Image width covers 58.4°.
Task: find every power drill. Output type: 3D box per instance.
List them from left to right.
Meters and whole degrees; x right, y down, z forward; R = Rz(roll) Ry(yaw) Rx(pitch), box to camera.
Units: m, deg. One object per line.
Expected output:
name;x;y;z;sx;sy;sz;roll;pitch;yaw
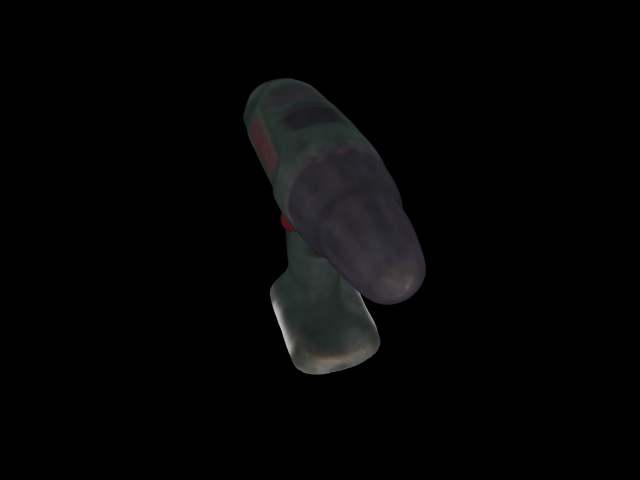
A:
power drill;0.004;0.001;0.400;0.076;0.208;0.229;-16;50;-13
